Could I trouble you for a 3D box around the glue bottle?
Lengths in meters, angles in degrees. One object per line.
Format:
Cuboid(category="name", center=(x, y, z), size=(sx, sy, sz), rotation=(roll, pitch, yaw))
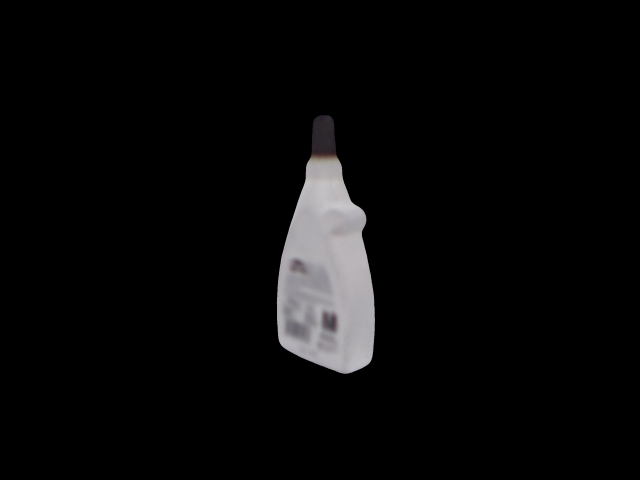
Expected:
Cuboid(category="glue bottle", center=(0.004, 0.001, 0.400), size=(0.077, 0.173, 0.037), rotation=(14, 20, 42))
